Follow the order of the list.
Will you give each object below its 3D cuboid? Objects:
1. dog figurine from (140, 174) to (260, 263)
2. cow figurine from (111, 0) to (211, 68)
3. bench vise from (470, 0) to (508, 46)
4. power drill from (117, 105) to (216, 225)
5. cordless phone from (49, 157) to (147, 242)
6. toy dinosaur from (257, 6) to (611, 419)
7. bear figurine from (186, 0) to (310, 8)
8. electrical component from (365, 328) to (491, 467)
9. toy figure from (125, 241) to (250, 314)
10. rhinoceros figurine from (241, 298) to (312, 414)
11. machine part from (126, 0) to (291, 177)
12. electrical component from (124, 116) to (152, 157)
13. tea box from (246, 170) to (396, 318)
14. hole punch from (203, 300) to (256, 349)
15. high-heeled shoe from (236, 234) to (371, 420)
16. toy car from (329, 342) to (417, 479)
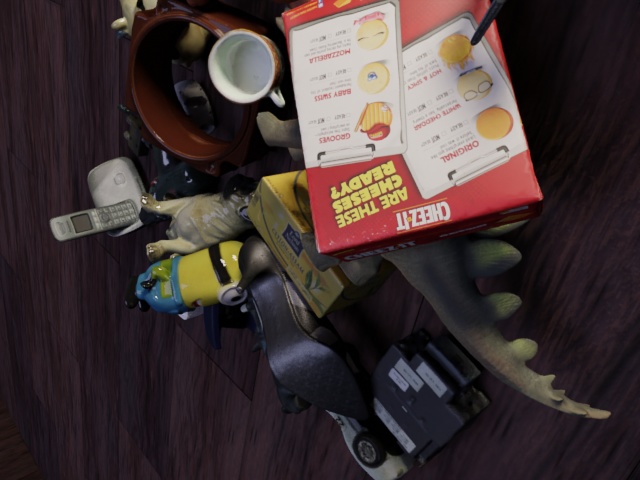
[{"bbox_3d":[-0.143,-0.028,0.799,0.191,0.172,0.121,-11,92,9],"label":"dog figurine"},{"bbox_3d":[-0.242,-0.331,0.813,0.195,0.085,0.127,47,126,25],"label":"cow figurine"},{"bbox_3d":[0.139,-0.257,0.343,0.224,0.240,0.128,23,165,11],"label":"bench vise"},{"bbox_3d":[-0.274,-0.137,0.908,0.232,0.086,0.207,-12,90,47],"label":"power drill"},{"bbox_3d":[-0.422,-0.070,1.010,0.089,0.184,0.146,-31,80,52],"label":"cordless phone"},{"bbox_3d":[0.080,-0.036,0.503,0.198,0.105,0.471,-31,79,23],"label":"toy dinosaur"},{"bbox_3d":[-0.100,-0.298,0.598,0.196,0.120,0.132,-5,84,12],"label":"bear figurine"},{"bbox_3d":[0.119,0.171,0.604,0.115,0.058,0.134,47,132,23],"label":"electrical component"},{"bbox_3d":[-0.173,0.054,0.736,0.180,0.082,0.089,-8,99,8],"label":"toy figure"},{"bbox_3d":[-0.049,0.154,0.774,0.112,0.073,0.190,-24,86,56],"label":"rhinoceros figurine"},{"bbox_3d":[-0.150,-0.200,0.701,0.202,0.087,0.200,29,125,13],"label":"machine part"},{"bbox_3d":[-0.337,-0.188,1.001,0.094,0.021,0.063,46,131,26],"label":"electrical component"},{"bbox_3d":[-0.001,-0.002,0.647,0.170,0.098,0.068,51,134,21],"label":"tea box"},{"bbox_3d":[-0.153,0.098,0.851,0.116,0.092,0.142,25,124,44],"label":"hole punch"},{"bbox_3d":[-0.017,0.100,0.668,0.086,0.145,0.248,-37,97,22],"label":"high-heeled shoe"},{"bbox_3d":[0.043,0.208,0.683,0.202,0.073,0.056,49,133,24],"label":"toy car"}]
